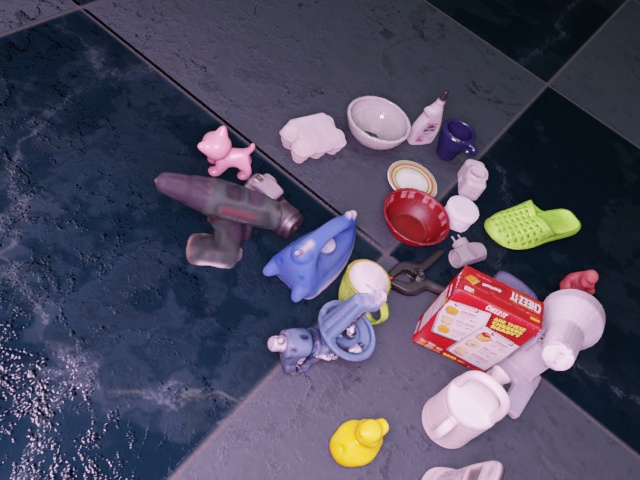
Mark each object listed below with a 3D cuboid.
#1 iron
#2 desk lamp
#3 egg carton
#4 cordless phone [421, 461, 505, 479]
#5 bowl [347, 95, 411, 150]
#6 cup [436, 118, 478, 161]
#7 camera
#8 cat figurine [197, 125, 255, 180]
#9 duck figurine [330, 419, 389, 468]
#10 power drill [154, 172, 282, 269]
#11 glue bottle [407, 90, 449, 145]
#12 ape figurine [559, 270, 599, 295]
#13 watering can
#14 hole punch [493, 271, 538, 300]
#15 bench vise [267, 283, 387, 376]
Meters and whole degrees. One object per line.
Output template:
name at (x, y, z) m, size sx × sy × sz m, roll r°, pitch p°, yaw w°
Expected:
iron at (0.011, 0.004, 1.152) m, size 0.118 × 0.141 × 0.259 m, roll 41°, pitch 53°, yaw 12°
desk lamp at (0.435, 0.214, 1.102) m, size 0.118 × 0.213 × 0.204 m, roll 40°, pitch 53°, yaw 11°
egg carton at (-0.017, -0.245, 1.368) m, size 0.151 × 0.069 × 0.107 m, roll -21°, pitch 64°, yaw -30°
cordless phone at (0.214, 0.417, 0.896) m, size 0.094 × 0.185 × 0.148 m, roll 30°, pitch 51°, yaw 4°
bowl at (0.140, -0.283, 1.447) m, size 0.168 × 0.074 × 0.167 m, roll 10°, pitch 53°, yaw -13°
cup at (0.351, -0.242, 1.479) m, size 0.092 × 0.095 × 0.117 m, roll -24°, pitch 66°, yaw -31°
camera at (-0.111, -0.061, 1.182) m, size 0.136 × 0.100 × 0.143 m, roll 38°, pitch 52°, yaw 10°
cat figurine at (-0.202, -0.194, 1.236) m, size 0.128 × 0.117 × 0.067 m, roll 3°, pitch 55°, yaw -17°
duck figurine at (0.071, 0.335, 0.969) m, size 0.105 × 0.086 × 0.077 m, roll -16°, pitch 62°, yaw -28°
power drill at (-0.193, -0.035, 1.066) m, size 0.230 × 0.208 × 0.075 m, roll 6°, pitch 54°, yaw -15°
glue bottle at (0.284, -0.314, 1.457) m, size 0.078 × 0.173 × 0.037 m, roll -13°, pitch 60°, yaw -26°
ape figurine at (0.603, 0.101, 1.321) m, size 0.078 × 0.092 × 0.076 m, roll 29°, pitch 51°, yaw 3°
watering can at (0.265, 0.283, 1.005) m, size 0.101 × 0.194 × 0.173 m, roll 31°, pitch 51°, yaw 4°
hole punch at (0.393, 0.138, 1.221) m, size 0.108 × 0.091 × 0.101 m, roll 38°, pitch 52°, yaw 10°
bench vise at (0.025, 0.164, 0.991) m, size 0.208 × 0.219 × 0.121 m, roll -24°, pitch 66°, yaw -31°
